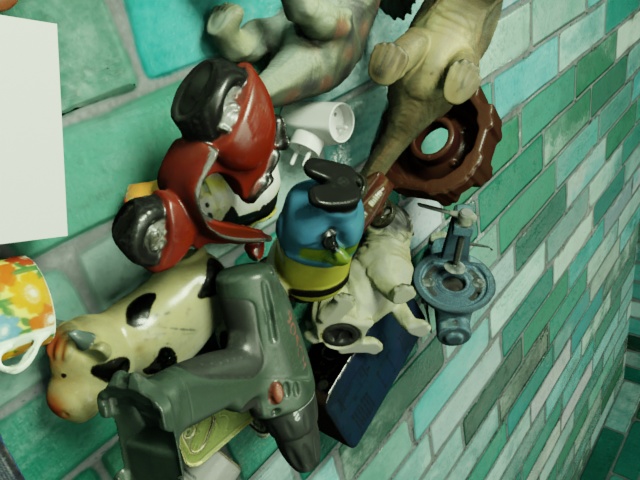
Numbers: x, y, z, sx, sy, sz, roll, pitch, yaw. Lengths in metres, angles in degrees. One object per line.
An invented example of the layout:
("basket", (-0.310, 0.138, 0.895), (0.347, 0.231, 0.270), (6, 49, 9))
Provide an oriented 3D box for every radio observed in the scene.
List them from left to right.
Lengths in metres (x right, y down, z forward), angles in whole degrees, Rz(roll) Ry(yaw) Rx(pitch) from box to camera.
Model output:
("radio", (0.060, 0.165, 0.780), (0.229, 0.073, 0.131), (-55, 135, -26))

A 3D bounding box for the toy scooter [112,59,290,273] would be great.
("toy scooter", (-0.078, -0.048, 0.451), (0.135, 0.075, 0.184), (29, 86, -44))

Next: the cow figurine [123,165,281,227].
("cow figurine", (-0.110, -0.038, 0.530), (0.167, 0.068, 0.098), (-31, 128, -39))

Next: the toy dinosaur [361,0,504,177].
("toy dinosaur", (0.129, -0.198, 0.595), (0.471, 0.105, 0.198), (-56, 177, 22))

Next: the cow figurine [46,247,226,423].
("cow figurine", (-0.160, 0.081, 0.489), (0.195, 0.086, 0.127), (-49, 131, -33))

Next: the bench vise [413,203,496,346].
("bench vise", (0.207, 0.030, 0.824), (0.240, 0.129, 0.224), (86, 18, -45))

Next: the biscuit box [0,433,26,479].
("biscuit box", (-0.264, 0.207, 0.424), (0.063, 0.059, 0.202), (-32, 124, -38))

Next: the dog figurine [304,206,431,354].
("dog figurine", (0.054, 0.043, 0.726), (0.191, 0.172, 0.121), (-96, 173, -48))

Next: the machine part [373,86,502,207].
("machine part", (0.158, -0.133, 0.734), (0.056, 0.180, 0.179), (24, 82, -53))

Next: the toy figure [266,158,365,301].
("toy figure", (-0.001, 0.002, 0.513), (0.180, 0.089, 0.082), (116, -1, -54))

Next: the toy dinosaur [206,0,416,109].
("toy dinosaur", (0.008, -0.239, 0.575), (0.192, 0.131, 0.404), (40, 77, -47))

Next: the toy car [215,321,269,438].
("toy car", (-0.071, 0.148, 0.636), (0.073, 0.056, 0.201), (-40, 130, -42))

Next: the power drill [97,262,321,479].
("power drill", (-0.074, 0.146, 0.467), (0.207, 0.086, 0.231), (-21, 105, -50))

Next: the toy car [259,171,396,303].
("toy car", (0.011, 0.004, 0.631), (0.202, 0.053, 0.089), (-43, 140, 10))

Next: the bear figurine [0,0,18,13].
("bear figurine", (-0.178, -0.252, 0.341), (0.120, 0.132, 0.196), (51, 56, -40))

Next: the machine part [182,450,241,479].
("machine part", (-0.161, 0.288, 0.554), (0.243, 0.079, 0.079), (-52, 134, -25))
